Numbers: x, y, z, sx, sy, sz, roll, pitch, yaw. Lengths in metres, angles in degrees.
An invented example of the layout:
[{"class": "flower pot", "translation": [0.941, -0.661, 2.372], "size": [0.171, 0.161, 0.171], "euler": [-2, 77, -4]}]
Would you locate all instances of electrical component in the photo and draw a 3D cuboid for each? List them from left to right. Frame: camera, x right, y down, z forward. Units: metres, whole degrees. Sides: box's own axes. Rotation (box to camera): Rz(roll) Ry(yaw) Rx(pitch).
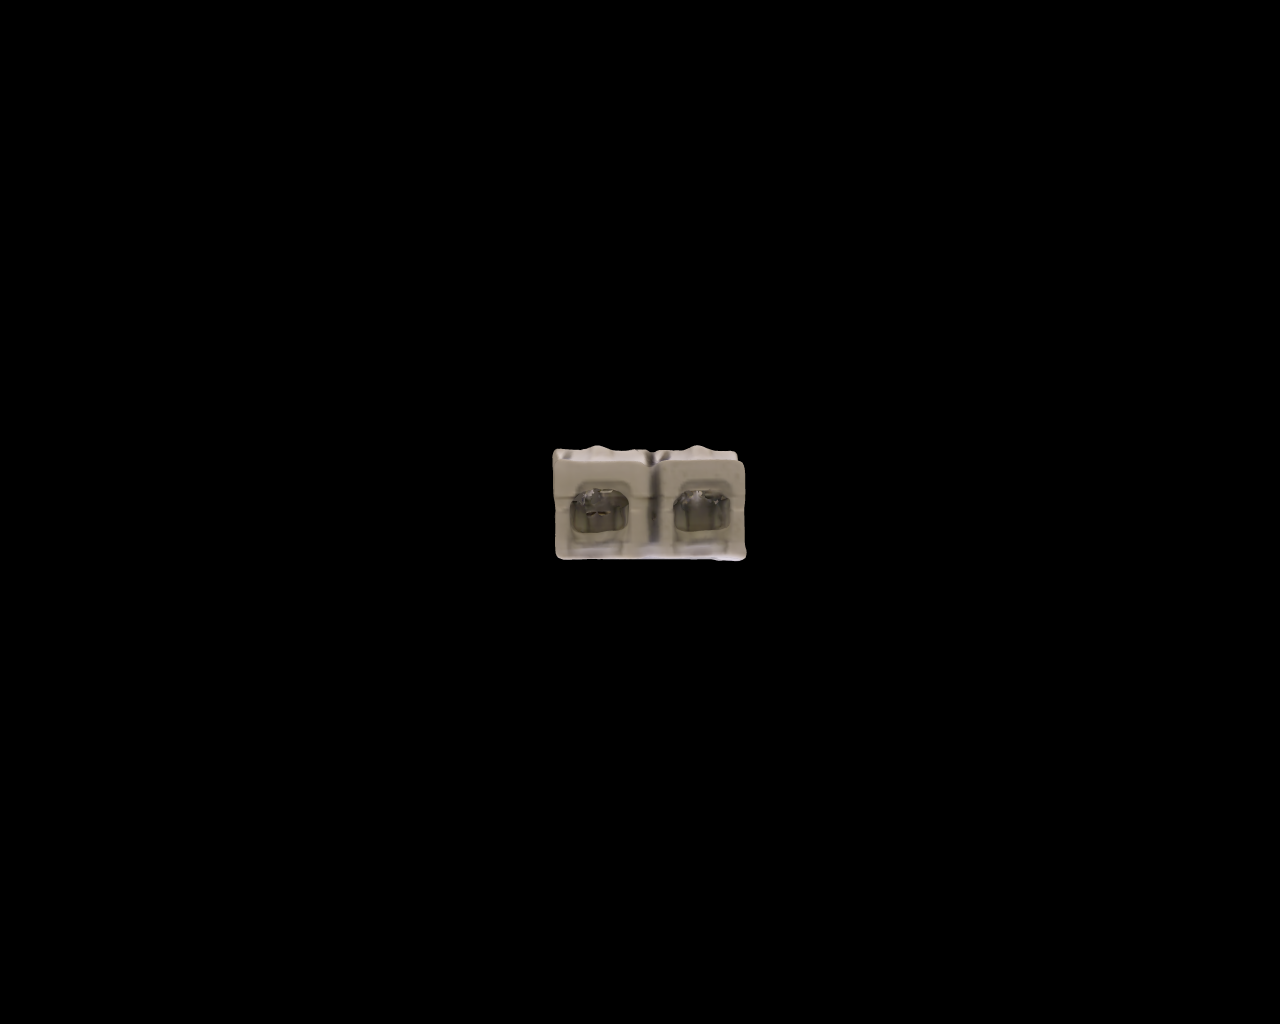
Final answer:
[{"class": "electrical component", "translation": [0.001, -0.003, 0.650], "size": [0.105, 0.060, 0.186], "euler": [0, -2, -4]}]
